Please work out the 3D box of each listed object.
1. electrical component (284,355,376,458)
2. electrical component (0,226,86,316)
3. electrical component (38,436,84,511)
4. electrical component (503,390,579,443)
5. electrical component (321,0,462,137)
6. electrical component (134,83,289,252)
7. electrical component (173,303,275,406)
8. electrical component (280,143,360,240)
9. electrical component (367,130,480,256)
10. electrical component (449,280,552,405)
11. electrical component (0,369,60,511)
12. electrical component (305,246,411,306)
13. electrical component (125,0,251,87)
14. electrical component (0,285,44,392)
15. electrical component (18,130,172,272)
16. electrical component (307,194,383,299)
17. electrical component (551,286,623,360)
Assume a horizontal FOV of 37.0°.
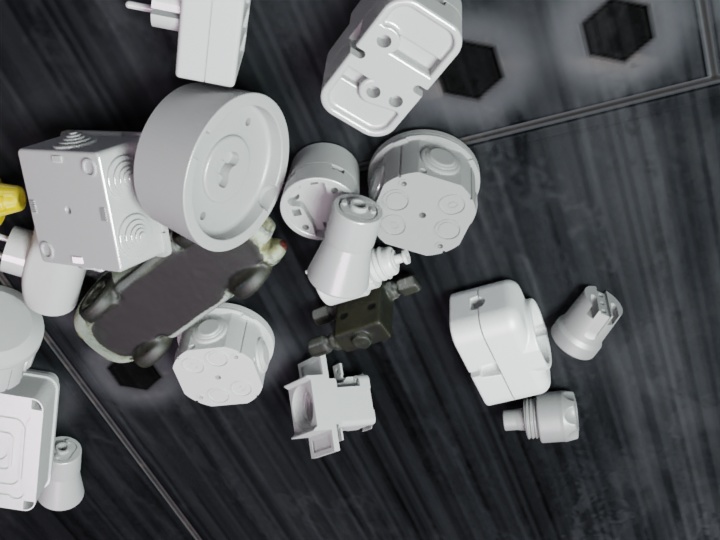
[{"bbox_3d":[-0.023,0.112,0.896,0.064,0.081,0.042,-1,164,-30],"label":"electrical component"},{"bbox_3d":[-0.250,-0.011,0.825,0.079,0.043,0.077,17,131,-10],"label":"electrical component"},{"bbox_3d":[-0.280,0.188,1.008,0.044,0.044,0.065,11,127,-5],"label":"electrical component"},{"bbox_3d":[0.153,0.125,0.911,0.062,0.043,0.043,-6,131,13],"label":"electrical component"},{"bbox_3d":[0.020,-0.140,0.675,0.054,0.059,0.095,28,128,-19],"label":"electrical component"},{"bbox_3d":[-0.104,-0.072,0.717,0.060,0.108,0.108,21,138,27],"label":"electrical component"},{"bbox_3d":[-0.112,0.070,0.879,0.080,0.051,0.080,3,132,3],"label":"electrical component"},{"bbox_3d":[-0.026,-0.057,0.761,0.055,0.047,0.055,2,132,3],"label":"electrical component"},{"bbox_3d":[0.044,-0.054,0.755,0.080,0.051,0.080,2,132,3],"label":"electrical component"},{"bbox_3d":[0.114,0.057,0.846,0.059,0.053,0.095,-16,129,18],"label":"electrical component"},{"bbox_3d":[-0.308,0.143,0.935,0.078,0.057,0.113,9,109,-3],"label":"electrical component"},{"bbox_3d":[0.000,0.000,0.814,0.078,0.040,0.040,-16,128,18],"label":"electrical component"},{"bbox_3d":[-0.108,-0.167,0.670,0.076,0.047,0.083,10,132,-4],"label":"electrical component"},{"bbox_3d":[-0.299,0.055,0.865,0.080,0.080,0.051,19,136,-12],"label":"electrical component"},{"bbox_3d":[-0.185,-0.048,0.744,0.100,0.048,0.099,7,113,35],"label":"electrical component"},{"bbox_3d":[-0.008,-0.019,0.733,0.044,0.044,0.065,13,126,-6],"label":"electrical component"},{"bbox_3d":[0.177,0.041,0.836,0.040,0.040,0.046,21,124,-13],"label":"electrical component"}]
